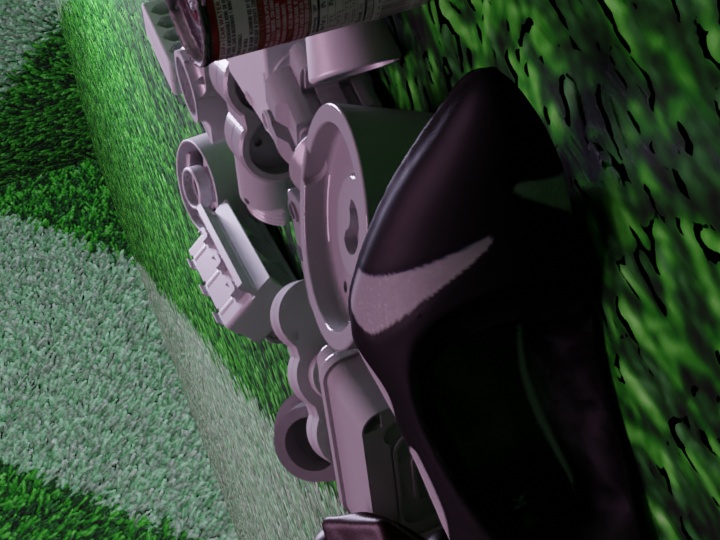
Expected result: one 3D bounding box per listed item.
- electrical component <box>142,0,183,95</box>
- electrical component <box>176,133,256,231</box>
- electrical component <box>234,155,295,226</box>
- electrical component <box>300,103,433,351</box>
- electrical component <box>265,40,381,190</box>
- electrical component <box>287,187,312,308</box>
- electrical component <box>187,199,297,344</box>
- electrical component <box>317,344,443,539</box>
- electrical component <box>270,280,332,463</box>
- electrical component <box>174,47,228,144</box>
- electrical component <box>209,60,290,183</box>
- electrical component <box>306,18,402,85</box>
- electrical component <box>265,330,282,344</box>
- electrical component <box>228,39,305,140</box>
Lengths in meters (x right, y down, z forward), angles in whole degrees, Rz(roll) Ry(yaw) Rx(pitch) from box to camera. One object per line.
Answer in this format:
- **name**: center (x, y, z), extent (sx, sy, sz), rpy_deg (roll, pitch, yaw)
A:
- **electrical component**: center (-0.154, -0.187, 0.949), extent (0.075, 0.047, 0.083), rpy_deg (93, 155, -55)
- **electrical component**: center (-0.129, -0.082, 1.003), extent (0.099, 0.064, 0.099), rpy_deg (37, 135, 48)
- **electrical component**: center (-0.067, -0.065, 0.782), extent (0.081, 0.043, 0.043), rpy_deg (90, 157, -52)
- **electrical component**: center (0.016, -0.020, 0.477), extent (0.108, 0.060, 0.108), rpy_deg (177, 90, -73)
- **electrical component**: center (-0.014, -0.071, 0.549), extent (0.078, 0.058, 0.057), rpy_deg (92, 158, -54)
- **electrical component**: center (0.000, 0.000, 0.600), extent (0.099, 0.048, 0.099), rpy_deg (-129, 24, -53)
- **electrical component**: center (-0.101, 0.002, 0.929), extent (0.079, 0.063, 0.121), rpy_deg (30, -162, -40)
- **electrical component**: center (0.026, 0.083, 0.545), extent (0.057, 0.078, 0.113), rpy_deg (51, 155, 48)
- **electrical component**: center (-0.019, 0.073, 0.754), extent (0.074, 0.052, 0.138), rpy_deg (169, 84, -76)
- **electrical component**: center (-0.101, -0.141, 0.789), extent (0.089, 0.056, 0.050), rpy_deg (94, 154, -56)
- **electrical component**: center (-0.073, -0.132, 0.700), extent (0.073, 0.052, 0.138), rpy_deg (-131, 26, -56)
- **electrical component**: center (-0.009, -0.118, 0.495), extent (0.045, 0.045, 0.055), rpy_deg (-172, 65, -74)
- **electrical component**: center (-0.083, 0.044, 0.987), extent (0.065, 0.044, 0.044), rpy_deg (27, 134, 64)
- **electrical component**: center (-0.045, -0.132, 0.602), extent (0.099, 0.048, 0.099), rpy_deg (86, 159, -44)
